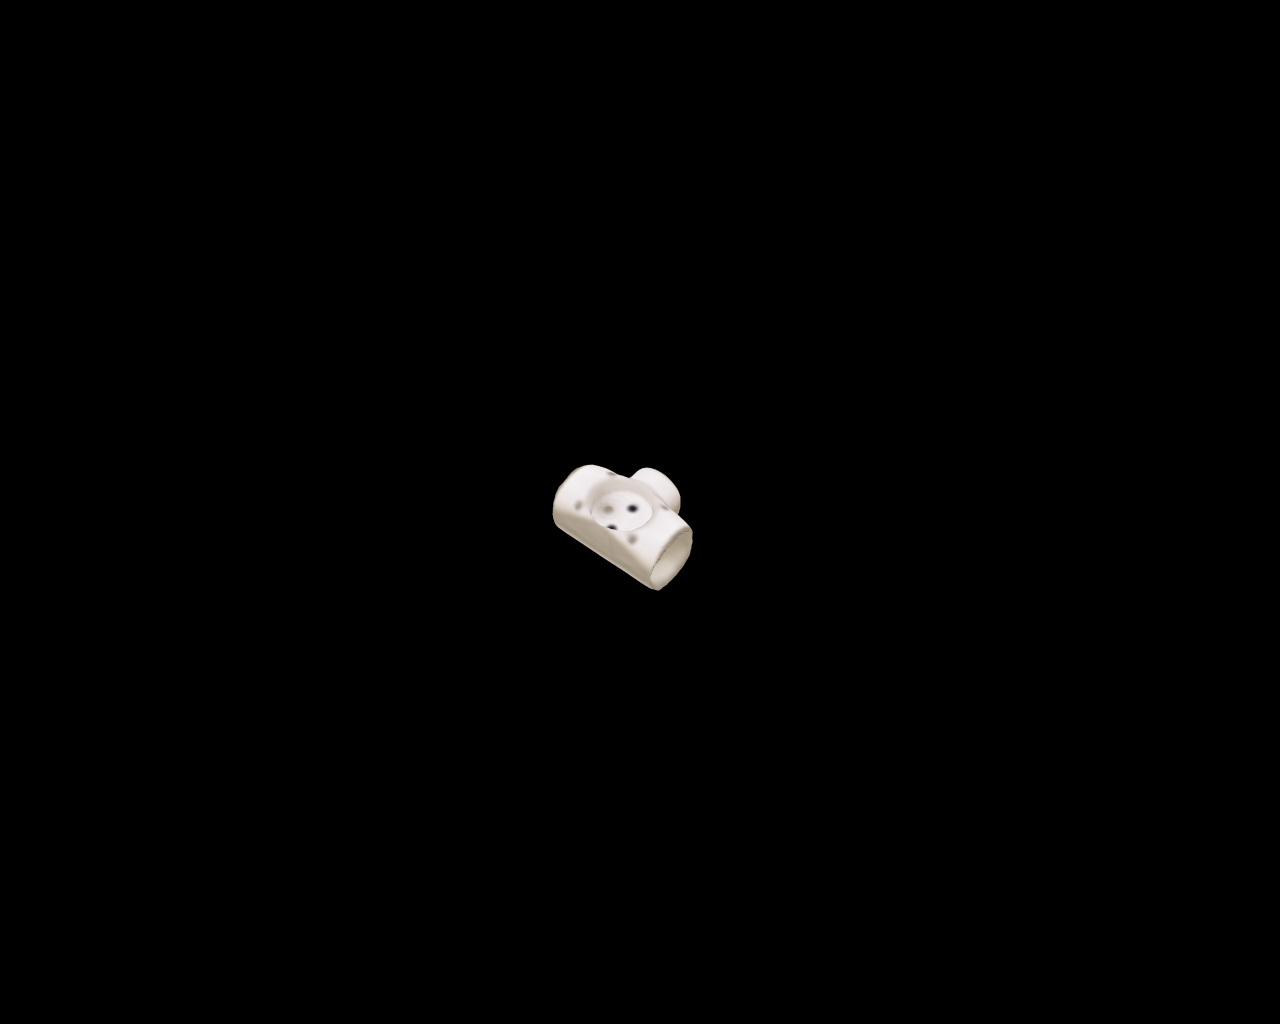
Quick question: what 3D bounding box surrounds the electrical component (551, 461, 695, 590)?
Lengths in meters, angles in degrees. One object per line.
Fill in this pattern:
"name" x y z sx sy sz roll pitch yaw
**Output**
"electrical component" 0.001 -0.003 0.650 0.077 0.044 0.079 33 58 24
